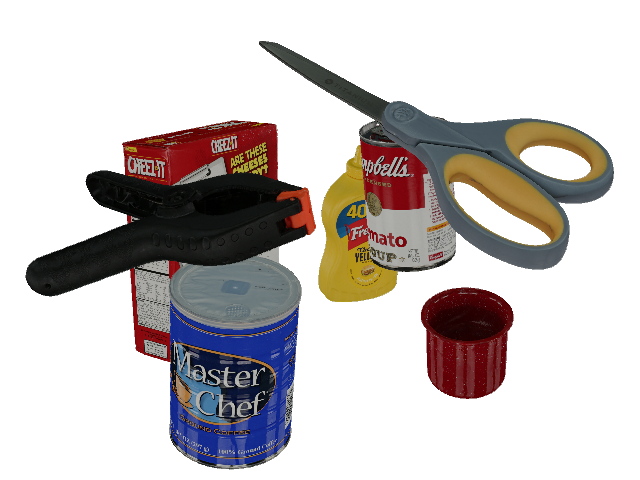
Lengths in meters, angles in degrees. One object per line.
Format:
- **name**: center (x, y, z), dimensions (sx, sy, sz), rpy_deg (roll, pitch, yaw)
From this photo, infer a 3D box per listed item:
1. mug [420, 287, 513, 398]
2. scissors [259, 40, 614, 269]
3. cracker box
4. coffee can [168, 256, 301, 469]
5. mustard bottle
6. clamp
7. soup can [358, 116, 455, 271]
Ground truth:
- **mug**: center (0.157, 0.102, 1.105), dimensions (0.093, 0.081, 0.117), rpy_deg (16, 39, 28)
- **scissors**: center (0.061, -0.061, 0.529), dimensions (0.096, 0.016, 0.202), rpy_deg (-25, 53, -22)
- **cracker box**: center (-0.116, -0.004, 1.072), dimensions (0.072, 0.214, 0.163), rpy_deg (9, 18, 35)
- **coffee can**: center (-0.070, 0.096, 0.855), dimensions (0.103, 0.140, 0.103), rpy_deg (3, 29, -2)
- **mustard bottle**: center (0.048, -0.023, 1.270), dimensions (0.096, 0.192, 0.058), rpy_deg (-9, 29, -20)
- **clamp**: center (-0.092, -0.006, 0.646), dimensions (0.172, 0.039, 0.120), rpy_deg (-1, 40, 23)
- **soup can**: center (0.066, -0.036, 0.800), dimensions (0.068, 0.102, 0.068), rpy_deg (-5, 23, 2)
